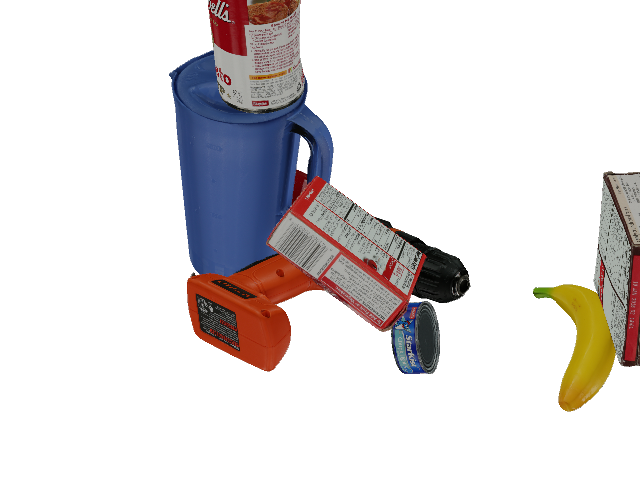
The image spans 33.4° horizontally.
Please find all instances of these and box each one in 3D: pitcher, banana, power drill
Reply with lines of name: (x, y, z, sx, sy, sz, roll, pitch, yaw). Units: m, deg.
pitcher: (-0.076, -0.064, 1.111, 0.145, 0.243, 0.149, -7, 44, -13)
banana: (0.252, 0.094, 1.028, 0.070, 0.037, 0.197, -29, 22, 18)
power drill: (0.002, 0.037, 0.864, 0.187, 0.057, 0.185, -26, 31, -39)

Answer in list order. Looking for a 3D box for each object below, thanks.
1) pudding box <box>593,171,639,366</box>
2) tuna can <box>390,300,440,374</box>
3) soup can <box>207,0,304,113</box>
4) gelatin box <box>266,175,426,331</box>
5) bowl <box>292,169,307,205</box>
pudding box: (0.209, 0.016, 0.702, 0.039, 0.090, 0.113, -1, 28, 3)
tuna can: (0.112, 0.115, 1.257, 0.034, 0.086, 0.086, -5, -2, 23)
soup can: (-0.046, -0.153, 0.778, 0.068, 0.102, 0.068, -1, 42, 1)
gelatin box: (0.017, 0.007, 0.642, 0.089, 0.030, 0.073, 37, 24, -2)
bowl: (-0.083, -0.044, 1.315, 0.162, 0.055, 0.162, 4, 25, -2)
